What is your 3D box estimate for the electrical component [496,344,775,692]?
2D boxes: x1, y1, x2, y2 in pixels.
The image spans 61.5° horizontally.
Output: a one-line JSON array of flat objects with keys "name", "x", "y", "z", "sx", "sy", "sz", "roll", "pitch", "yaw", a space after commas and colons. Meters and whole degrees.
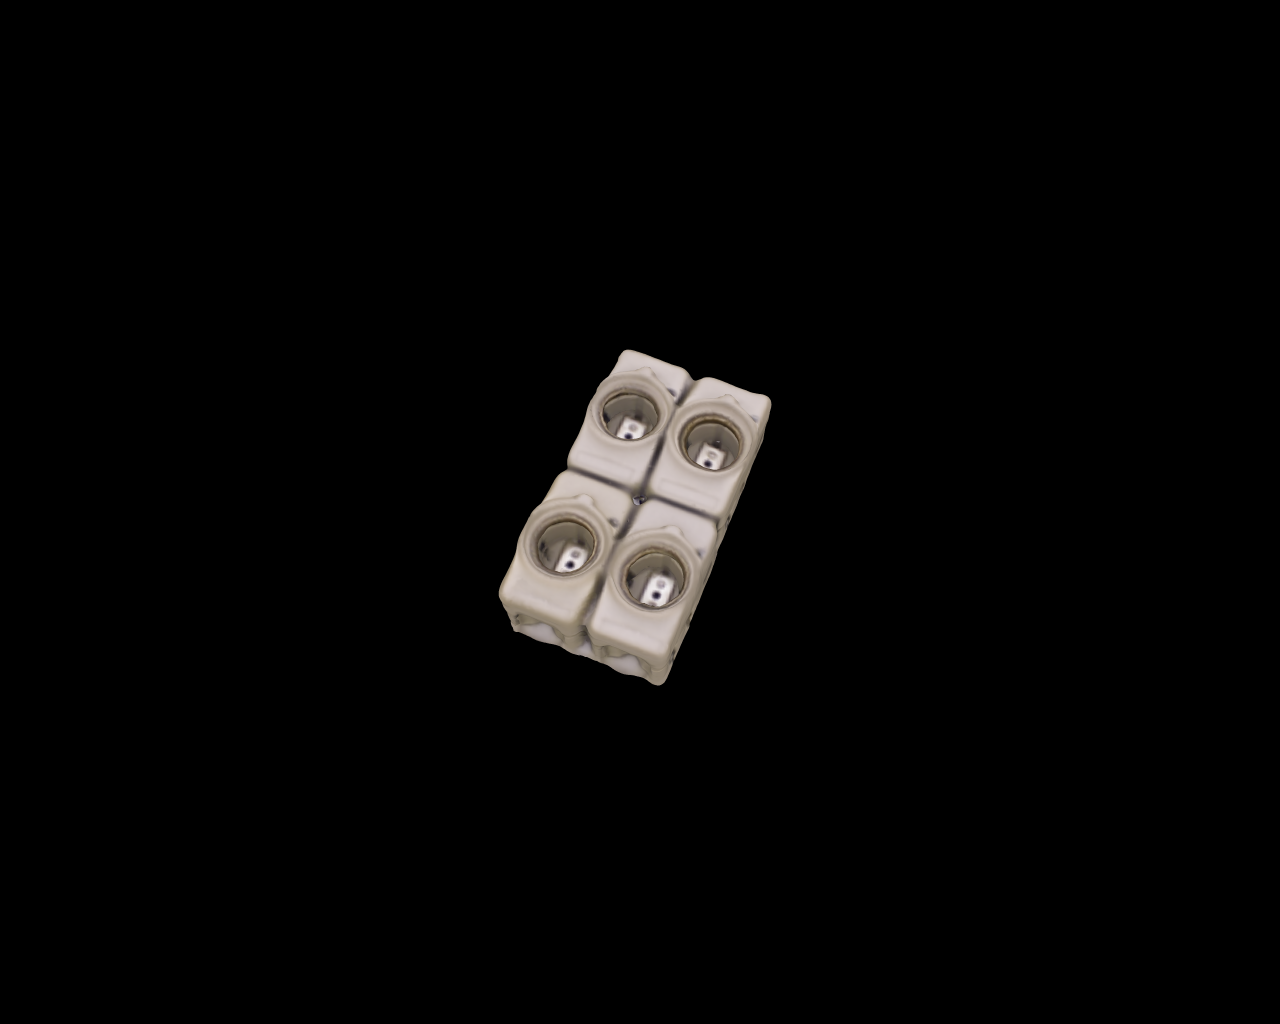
[{"name": "electrical component", "x": 0.001, "y": -0.003, "z": 0.650, "sx": 0.105, "sy": 0.186, "sz": 0.060, "roll": 20, "pitch": -24, "yaw": 9}]
